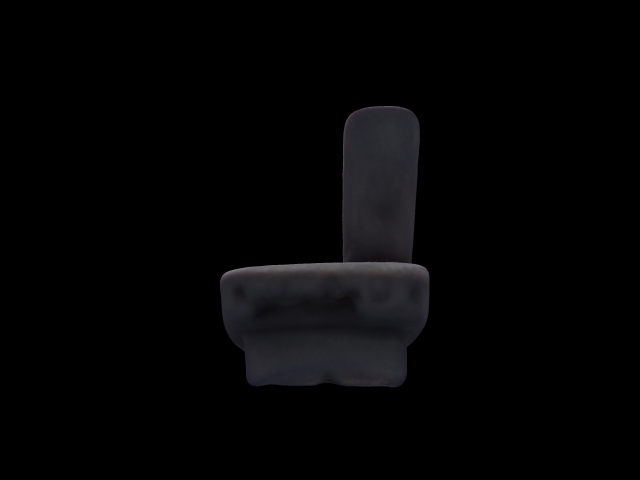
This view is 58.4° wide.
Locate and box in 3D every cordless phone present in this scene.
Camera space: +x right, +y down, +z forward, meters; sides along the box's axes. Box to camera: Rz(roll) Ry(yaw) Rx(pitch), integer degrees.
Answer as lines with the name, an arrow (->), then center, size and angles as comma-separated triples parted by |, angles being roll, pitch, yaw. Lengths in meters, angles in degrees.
cordless phone -> 0.004, 0.001, 0.400 | 0.147, 0.185, 0.094 | -2, 14, -7
